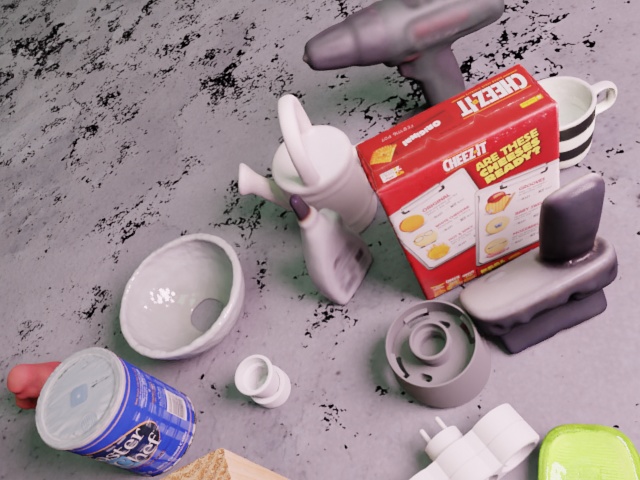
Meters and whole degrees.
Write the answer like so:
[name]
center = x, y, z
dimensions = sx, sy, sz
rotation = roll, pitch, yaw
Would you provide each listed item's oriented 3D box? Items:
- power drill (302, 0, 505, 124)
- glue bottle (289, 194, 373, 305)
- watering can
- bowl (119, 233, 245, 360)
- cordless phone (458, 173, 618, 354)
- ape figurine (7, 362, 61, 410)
[power drill]
center = 0.114, -0.205, 0.689
dimensions = 0.229, 0.209, 0.075
rotation = -29, 52, 4
[glue bottle]
center = 0.006, 0.002, 0.624
dimensions = 0.037, 0.174, 0.078
rotation = 22, 70, 34
[watering can]
center = -0.013, -0.083, 0.675
dimensions = 0.173, 0.195, 0.100
rotation = -33, 52, 1
[bowl]
center = -0.157, 0.079, 0.709
dimensions = 0.167, 0.075, 0.167
rotation = -11, 55, 17
[cordless phone]
center = 0.194, 0.016, 0.524
dimensions = 0.147, 0.186, 0.094
rotation = -31, 52, 3
[ape figurine]
center = -0.352, 0.183, 0.717
dimensions = 0.077, 0.092, 0.076
rotation = 8, 63, 28
